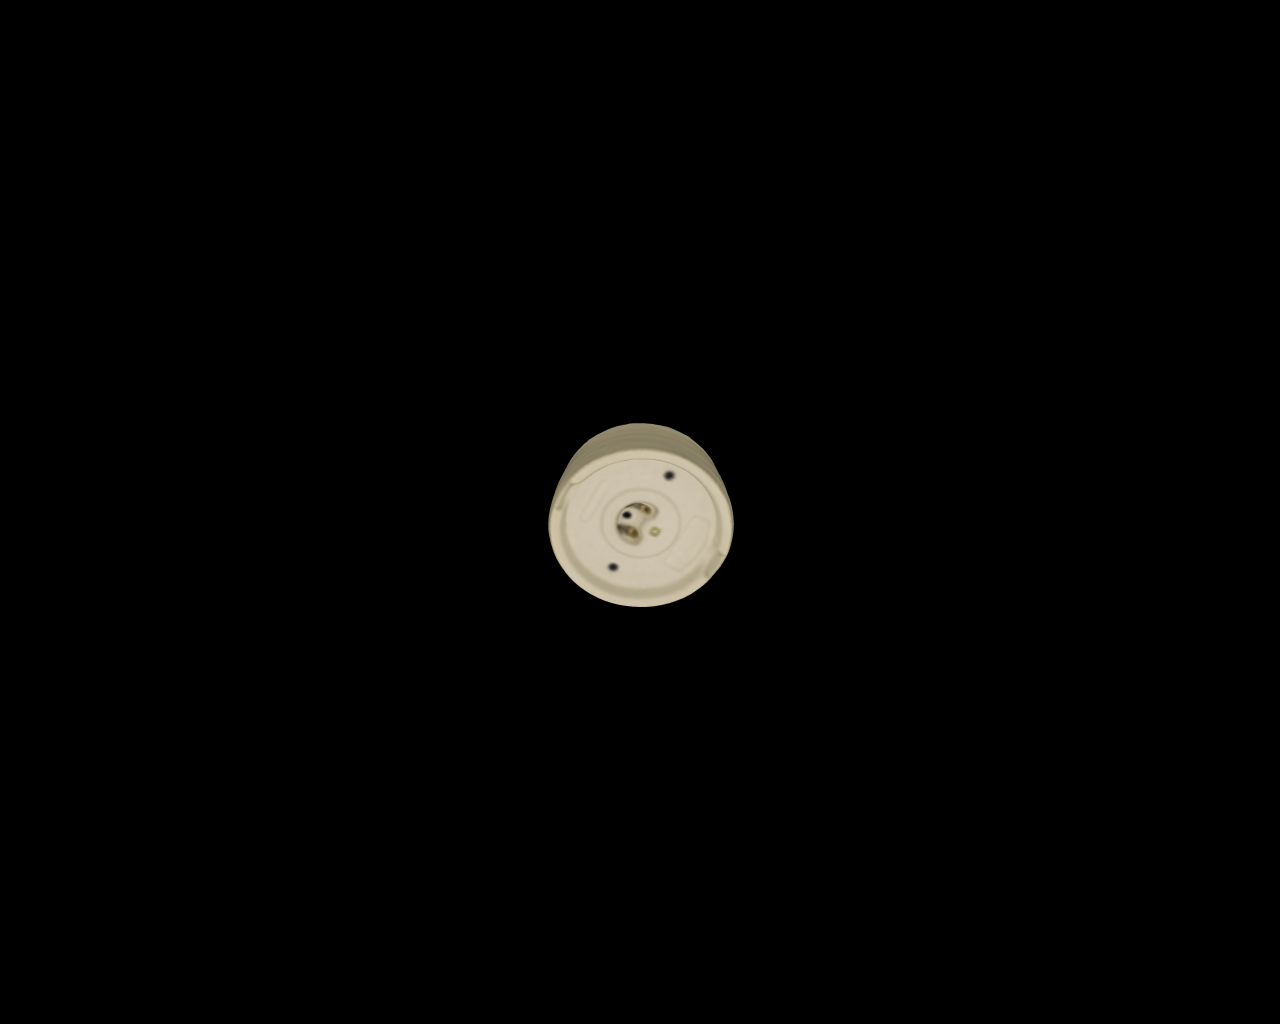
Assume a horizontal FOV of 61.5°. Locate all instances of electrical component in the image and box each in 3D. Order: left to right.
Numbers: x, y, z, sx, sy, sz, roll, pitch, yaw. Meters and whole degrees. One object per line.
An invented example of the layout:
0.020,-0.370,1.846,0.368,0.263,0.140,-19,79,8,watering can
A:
0.001,-0.003,0.650,0.108,0.108,0.060,0,28,0,electrical component
